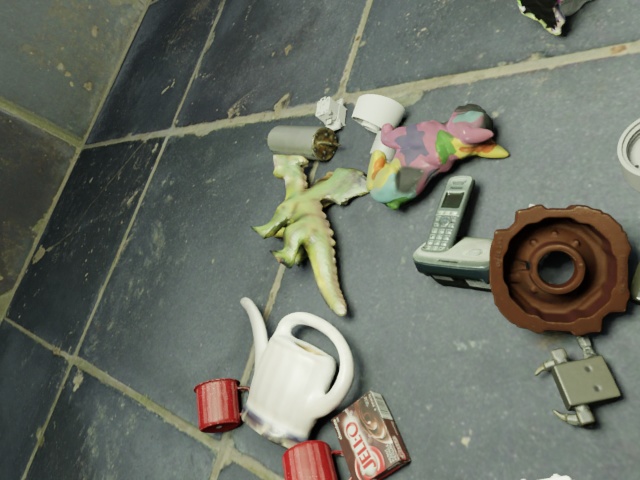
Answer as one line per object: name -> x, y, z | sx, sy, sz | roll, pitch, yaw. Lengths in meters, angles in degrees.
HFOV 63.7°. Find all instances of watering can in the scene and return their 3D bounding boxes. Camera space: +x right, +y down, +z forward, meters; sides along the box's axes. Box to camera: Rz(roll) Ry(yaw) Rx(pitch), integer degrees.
watering can -> -0.075, 0.233, 0.937 | 0.349, 0.103, 0.226 | 12, 77, 49

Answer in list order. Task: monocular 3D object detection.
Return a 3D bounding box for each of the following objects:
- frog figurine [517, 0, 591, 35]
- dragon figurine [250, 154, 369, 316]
frog figurine -> 0.406, -0.436, 0.847 | 0.160, 0.135, 0.124 | -48, 36, -10
dragon figurine -> 0.003, -0.052, 1.042 | 0.243, 0.120, 0.417 | -47, 51, 1
